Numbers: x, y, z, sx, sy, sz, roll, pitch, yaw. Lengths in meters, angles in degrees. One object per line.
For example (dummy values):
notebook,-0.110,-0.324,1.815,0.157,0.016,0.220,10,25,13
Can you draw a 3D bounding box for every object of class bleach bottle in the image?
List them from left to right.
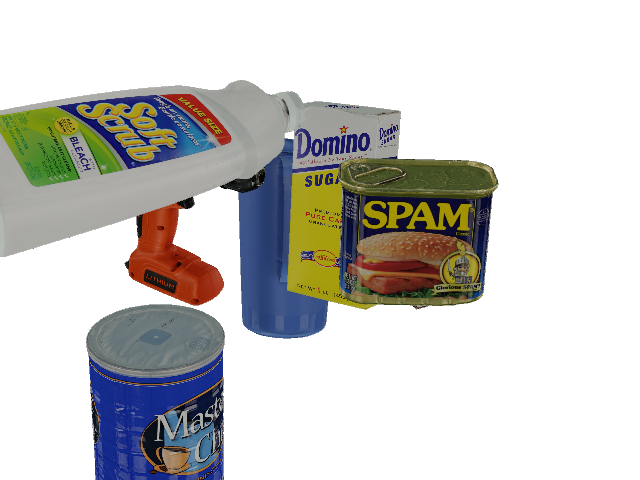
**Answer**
bleach bottle,-0.127,-0.071,0.766,0.250,0.103,0.068,-20,-27,-28

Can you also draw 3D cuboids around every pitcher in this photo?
pitcher,-0.041,-0.003,1.331,0.145,0.243,0.148,11,14,39

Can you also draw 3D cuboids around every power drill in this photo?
power drill,-0.137,-0.030,1.097,0.185,0.188,0.057,21,33,28

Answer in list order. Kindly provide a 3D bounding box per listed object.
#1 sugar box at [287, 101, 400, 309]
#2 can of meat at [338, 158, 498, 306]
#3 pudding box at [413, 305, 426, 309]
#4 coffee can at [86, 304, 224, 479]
sugar box,0.019,-0.034,0.966,0.093,0.176,0.048,11,18,34
can of meat,0.061,-0.005,0.703,0.102,0.084,0.057,2,23,0
pudding box,0.165,0.055,1.536,0.113,0.039,0.090,-15,24,-18
coffee can,-0.125,0.134,0.824,0.103,0.140,0.103,2,24,-1
